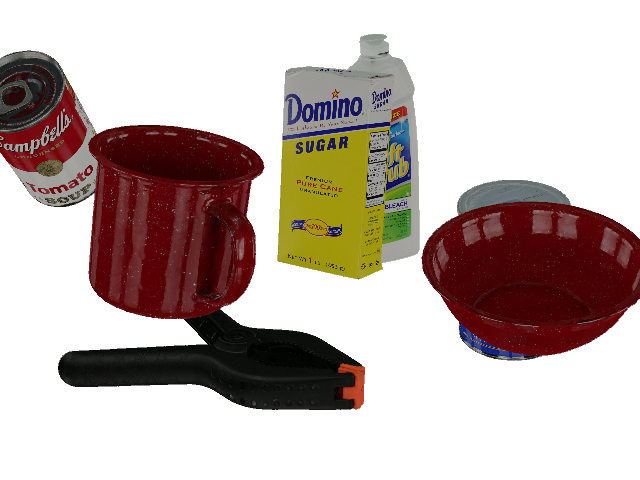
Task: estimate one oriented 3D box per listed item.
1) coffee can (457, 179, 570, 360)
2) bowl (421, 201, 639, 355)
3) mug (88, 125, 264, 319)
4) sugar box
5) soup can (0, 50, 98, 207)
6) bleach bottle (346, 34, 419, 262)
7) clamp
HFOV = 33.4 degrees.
[{"bbox_3d":[0.181,0.027,1.010,0.103,0.140,0.103,-4,29,2],"label":"coffee can"},{"bbox_3d":[0.154,0.034,0.771,0.162,0.055,0.162,-3,32,2],"label":"bowl"},{"bbox_3d":[-0.074,-0.005,0.572,0.093,0.081,0.117,-12,30,-43],"label":"mug"},{"bbox_3d":[0.011,-0.061,0.940,0.093,0.176,0.048,11,18,33],"label":"sugar box"},{"bbox_3d":[-0.200,-0.078,0.768,0.068,0.068,0.102,0,-30,9],"label":"soup can"},{"bbox_3d":[0.057,-0.100,1.182,0.102,0.251,0.068,-10,24,-13],"label":"bleach bottle"},{"bbox_3d":[-0.061,0.082,0.786,0.210,0.036,0.164,7,20,19],"label":"clamp"}]
